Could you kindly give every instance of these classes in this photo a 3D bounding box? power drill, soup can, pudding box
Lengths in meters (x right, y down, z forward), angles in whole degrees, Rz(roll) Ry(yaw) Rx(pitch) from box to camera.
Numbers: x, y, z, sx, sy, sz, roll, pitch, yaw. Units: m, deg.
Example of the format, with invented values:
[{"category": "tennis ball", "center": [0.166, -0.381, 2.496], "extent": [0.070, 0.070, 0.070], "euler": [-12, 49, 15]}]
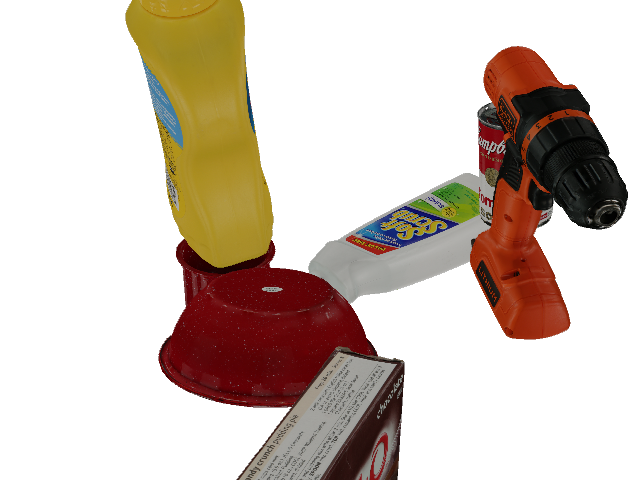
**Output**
[{"category": "power drill", "center": [0.158, -0.020, 0.761], "extent": [0.057, 0.188, 0.184], "euler": [-5, 40, -8]}, {"category": "soup can", "center": [0.175, -0.068, 0.959], "extent": [0.068, 0.102, 0.068], "euler": [-4, 29, 2]}, {"category": "pudding box", "center": [0.001, 0.113, 0.468], "extent": [0.039, 0.090, 0.113], "euler": [12, 31, 18]}]

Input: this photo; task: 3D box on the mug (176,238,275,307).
[{"category": "mug", "center": [-0.082, 0.048, 1.006], "extent": [0.093, 0.081, 0.117], "euler": [-18, 35, -28]}]

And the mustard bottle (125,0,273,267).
[{"category": "mustard bottle", "center": [-0.065, -0.079, 0.565], "extent": [0.058, 0.096, 0.191], "euler": [-16, -40, -9]}]

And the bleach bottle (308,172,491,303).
[{"category": "bleach bottle", "center": [0.089, 0.011, 1.156], "extent": [0.250, 0.068, 0.103], "euler": [-26, 43, -23]}]

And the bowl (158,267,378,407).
[{"category": "bowl", "center": [-0.036, 0.060, 0.774], "extent": [0.162, 0.055, 0.162], "euler": [2, 18, -1]}]
